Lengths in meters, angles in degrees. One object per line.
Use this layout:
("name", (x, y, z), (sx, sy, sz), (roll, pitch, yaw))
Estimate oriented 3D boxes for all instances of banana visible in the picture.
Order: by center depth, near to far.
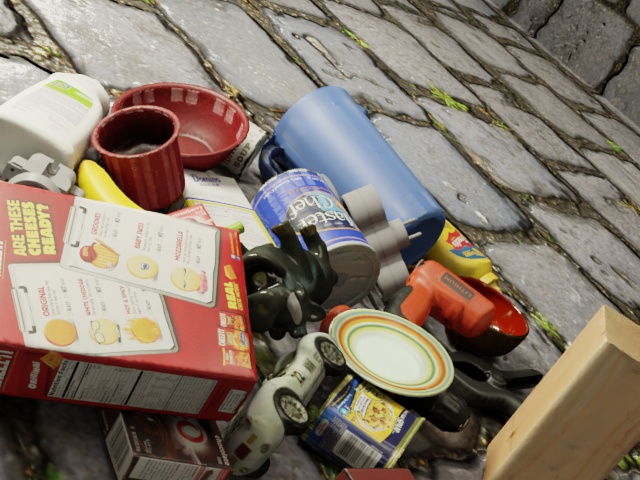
("banana", (-0.172, -0.021, 1.043), (0.198, 0.037, 0.069), (23, 45, 20))

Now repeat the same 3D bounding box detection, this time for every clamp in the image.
("clamp", (0.200, 0.175, 1.206), (0.171, 0.039, 0.120), (15, 25, -23))

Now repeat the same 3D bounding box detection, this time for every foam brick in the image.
("foam brick", (0.047, 0.228, 0.902), (0.078, 0.053, 0.051), (11, 32, -41))

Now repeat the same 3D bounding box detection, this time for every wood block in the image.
("wood block", (0.258, 0.179, 1.062), (0.090, 0.206, 0.090), (33, 24, 0))

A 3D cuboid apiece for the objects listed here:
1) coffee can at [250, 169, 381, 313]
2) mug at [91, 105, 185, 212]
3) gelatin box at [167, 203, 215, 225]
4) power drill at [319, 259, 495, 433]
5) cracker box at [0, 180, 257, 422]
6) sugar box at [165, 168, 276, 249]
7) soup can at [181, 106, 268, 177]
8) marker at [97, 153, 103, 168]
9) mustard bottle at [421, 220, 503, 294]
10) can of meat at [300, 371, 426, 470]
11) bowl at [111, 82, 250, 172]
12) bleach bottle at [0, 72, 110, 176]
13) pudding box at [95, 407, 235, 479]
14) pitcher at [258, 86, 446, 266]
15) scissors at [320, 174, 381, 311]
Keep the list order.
("coffee can", (-0.008, 0.001, 1.196), (0.102, 0.103, 0.140), (13, 31, -38))
("mug", (-0.194, -0.089, 1.135), (0.093, 0.081, 0.117), (-26, 45, -22))
("gelatin box", (-0.143, 0.007, 1.063), (0.089, 0.030, 0.073), (-19, 50, -21))
("power drill", (0.115, 0.108, 1.153), (0.184, 0.057, 0.187), (38, 39, 15))
("cracker box", (-0.165, 0.050, 0.840), (0.213, 0.072, 0.164), (11, 43, -22))
("sugar box", (-0.108, -0.009, 1.166), (0.093, 0.048, 0.176), (10, 30, -37))
("soup can", (-0.125, -0.134, 1.348), (0.102, 0.069, 0.068), (33, 24, -1))
("marker", (-0.241, -0.105, 1.211), (0.020, 0.020, 0.121), (24, 26, -20))
("mustard bottle", (0.175, 0.018, 1.443), (0.192, 0.058, 0.096), (46, 23, 25))
("can of meat", (0.040, 0.176, 0.986), (0.084, 0.057, 0.102), (35, 24, 9))
("bowl", (-0.166, -0.123, 1.257), (0.162, 0.055, 0.162), (7, 37, -6))
("bleach bottle", (-0.279, -0.129, 1.160), (0.102, 0.068, 0.250), (31, 22, -5))
("pudding box", (-0.127, 0.149, 0.851), (0.089, 0.039, 0.113), (16, 29, -33))
("pitcher", (0.043, -0.074, 1.391), (0.243, 0.149, 0.144), (51, 12, 27))
("scissors", (0.024, 0.020, 1.288), (0.016, 0.096, 0.202), (-16, 81, -29))
